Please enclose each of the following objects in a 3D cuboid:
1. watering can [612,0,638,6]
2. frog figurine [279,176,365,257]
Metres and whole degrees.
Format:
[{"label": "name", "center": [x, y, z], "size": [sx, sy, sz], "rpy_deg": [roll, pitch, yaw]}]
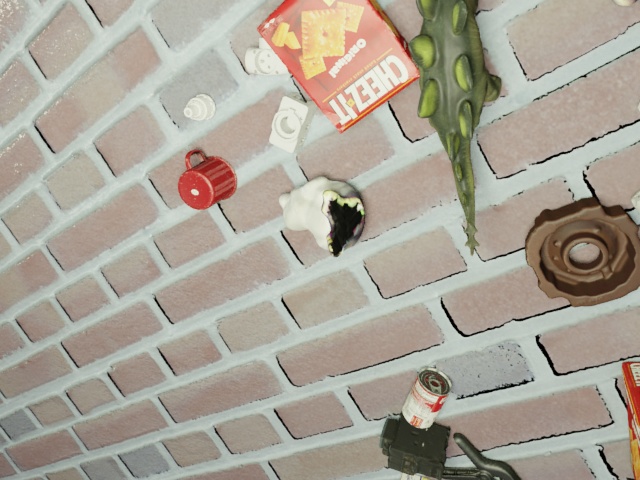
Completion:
[{"label": "watering can", "center": [0.397, -0.433, 0.597], "size": [0.222, 0.105, 0.346], "rpy_deg": [-29, 96, 31]}, {"label": "frog figurine", "center": [0.003, -0.047, 0.942], "size": [0.160, 0.124, 0.135], "rpy_deg": [16, 135, 56]}]
